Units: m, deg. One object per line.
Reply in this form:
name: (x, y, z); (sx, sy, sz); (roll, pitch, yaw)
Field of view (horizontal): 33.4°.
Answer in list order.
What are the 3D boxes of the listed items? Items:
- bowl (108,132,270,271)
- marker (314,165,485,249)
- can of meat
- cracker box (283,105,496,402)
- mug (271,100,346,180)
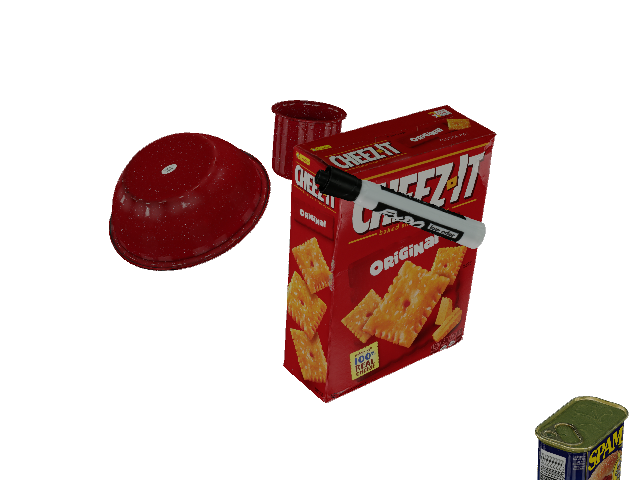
bowl: (-0.131, -0.049, 0.990); (0.162, 0.162, 0.055); (0, -41, 20)
marker: (0.052, -0.022, 0.690); (0.121, 0.020, 0.020); (20, -7, -19)
can of meat: (0.244, 0.207, 1.003); (0.058, 0.084, 0.101); (14, 24, 38)
cracker box: (0.056, 0.011, 0.891); (0.163, 0.214, 0.072); (-19, 38, -33)
mug: (-0.012, -0.126, 1.331); (0.093, 0.081, 0.117); (16, 24, 23)
